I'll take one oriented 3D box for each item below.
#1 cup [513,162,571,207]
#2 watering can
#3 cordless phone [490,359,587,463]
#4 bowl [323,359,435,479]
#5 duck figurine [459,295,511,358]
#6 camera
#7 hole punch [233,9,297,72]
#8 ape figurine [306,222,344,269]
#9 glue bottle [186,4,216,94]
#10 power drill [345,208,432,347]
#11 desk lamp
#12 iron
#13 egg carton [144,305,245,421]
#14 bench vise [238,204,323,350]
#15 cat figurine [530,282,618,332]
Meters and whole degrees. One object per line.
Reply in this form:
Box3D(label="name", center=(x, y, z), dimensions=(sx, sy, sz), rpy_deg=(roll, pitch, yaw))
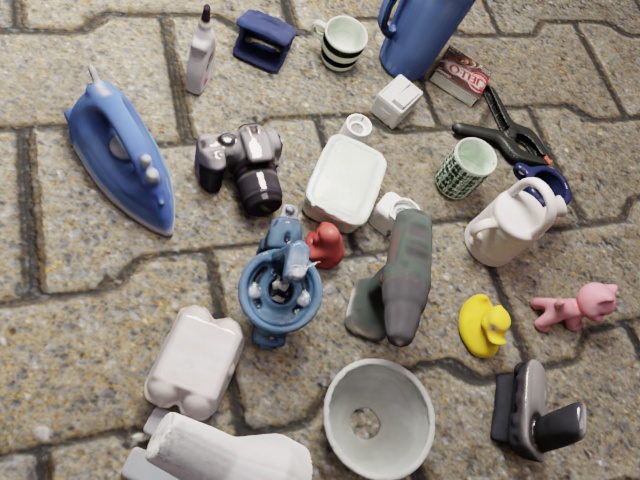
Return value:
Box3D(label="cup", center=(0.397, -0.087, 1.080), dimensions=(0.117, 0.095, 0.092), rpy_deg=(40, 61, 5))
Box3D(label="watering can", center=(0.342, -0.040, 0.984), dimensions=(0.173, 0.194, 0.101), rpy_deg=(-35, 78, -28))
Box3D(label="cordless phone", center=(0.341, 0.245, 0.850), dimensions=(0.094, 0.185, 0.147), rpy_deg=(16, 61, -8))
Box3D(label="bowl", center=(0.077, 0.261, 0.826), dimensions=(0.168, 0.074, 0.167), rpy_deg=(7, 63, -13))
Box3D(label="duck figurine", center=(0.279, 0.134, 0.942), dimensions=(0.078, 0.086, 0.104), rpy_deg=(4, 64, -14))
Box3D(label="camera", center=(-0.121, -0.112, 0.934), dimensions=(0.143, 0.100, 0.136), rpy_deg=(-10, 68, -21))
Box3D(label="hole punch", center=(-0.104, -0.393, 1.081), dimensions=(0.109, 0.091, 0.101), rpy_deg=(22, 61, -5))
Box3D(label="ape figurine", center=(0.008, 0.003, 0.921), dimensions=(0.078, 0.092, 0.076), rpy_deg=(-37, 79, -28))
Box3D(label="glue bottle", center=(-0.200, -0.331, 0.975), dimensions=(0.037, 0.173, 0.078), rpy_deg=(17, 61, -8))
Box3D(label="power drill", center=(0.106, 0.075, 0.849), dimensions=(0.076, 0.208, 0.230), rpy_deg=(19, 61, -7))
Box3D(label="desk lamp", center=(-0.128, 0.272, 0.680), dimensions=(0.203, 0.213, 0.118), rpy_deg=(25, 60, -3))
Box3D(label="iron", center=(-0.289, -0.136, 0.872), dimensions=(0.119, 0.141, 0.258), rpy_deg=(-30, 76, -27))
Box3D(label="egg carton", center=(-0.171, 0.170, 0.799), dimensions=(0.107, 0.069, 0.150), rpy_deg=(22, 61, -5))
Box3D(label="bench vise", center=(-0.060, 0.032, 0.814), dimensions=(0.122, 0.219, 0.207), rpy_deg=(-6, 67, -19))
Box3D(label="cat figurine", center=(0.449, 0.111, 0.986), dimensions=(0.128, 0.117, 0.067), rpy_deg=(-1, 65, -17))
